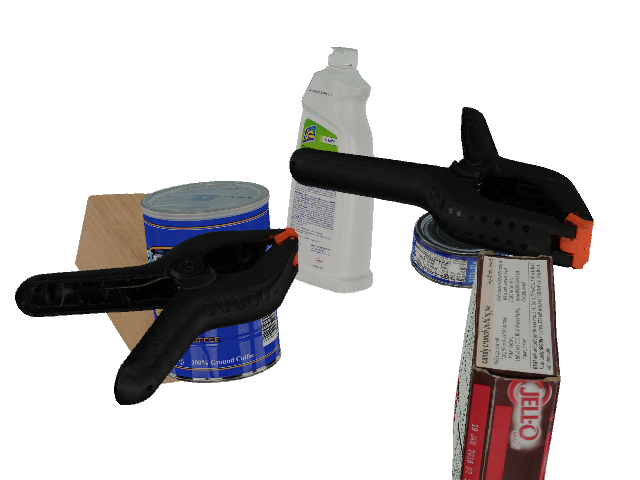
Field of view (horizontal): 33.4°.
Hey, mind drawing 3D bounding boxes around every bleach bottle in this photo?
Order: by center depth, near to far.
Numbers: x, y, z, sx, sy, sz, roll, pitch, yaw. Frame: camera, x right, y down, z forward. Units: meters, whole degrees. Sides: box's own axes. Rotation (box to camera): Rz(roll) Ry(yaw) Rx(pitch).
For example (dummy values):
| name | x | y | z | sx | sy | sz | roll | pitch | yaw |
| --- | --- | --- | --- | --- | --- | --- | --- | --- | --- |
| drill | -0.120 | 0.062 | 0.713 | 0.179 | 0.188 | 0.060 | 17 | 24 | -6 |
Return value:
| name | x | y | z | sx | sy | sz | roll | pitch | yaw |
| --- | --- | --- | --- | --- | --- | --- | --- | --- | --- |
| bleach bottle | 0.018 | -0.077 | 1.137 | 0.103 | 0.251 | 0.067 | 17 | 17 | 37 |

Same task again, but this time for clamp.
| name | x | y | z | sx | sy | sz | roll | pitch | yaw |
| --- | --- | --- | --- | --- | --- | --- | --- | --- | --- |
| clamp | -0.075 | 0.036 | 0.614 | 0.171 | 0.039 | 0.120 | -18 | 43 | -27 |
| clamp | 0.087 | -0.034 | 0.692 | 0.164 | 0.036 | 0.210 | -14 | 30 | -22 |

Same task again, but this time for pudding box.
| name | x | y | z | sx | sy | sz | roll | pitch | yaw |
| --- | --- | --- | --- | --- | --- | --- | --- | --- | --- |
| pudding box | 0.080 | 0.067 | 0.466 | 0.039 | 0.090 | 0.113 | 7 | 25 | 5 |

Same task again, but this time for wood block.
| name | x | y | z | sx | sy | sz | roll | pitch | yaw |
| --- | --- | --- | --- | --- | --- | --- | --- | --- | --- |
| wood block | -0.167 | 0.043 | 1.089 | 0.090 | 0.091 | 0.206 | -3 | 34 | -35 |

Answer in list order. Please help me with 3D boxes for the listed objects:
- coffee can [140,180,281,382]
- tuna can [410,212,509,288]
| name | x | y | z | sx | sy | sz | roll | pitch | yaw |
| --- | --- | --- | --- | --- | --- | --- | --- | --- | --- |
| coffee can | -0.087 | 0.031 | 0.867 | 0.103 | 0.140 | 0.103 | -4 | 16 | 1 |
| tuna can | 0.122 | 0.005 | 0.924 | 0.086 | 0.034 | 0.086 | 2 | 30 | -1 |
